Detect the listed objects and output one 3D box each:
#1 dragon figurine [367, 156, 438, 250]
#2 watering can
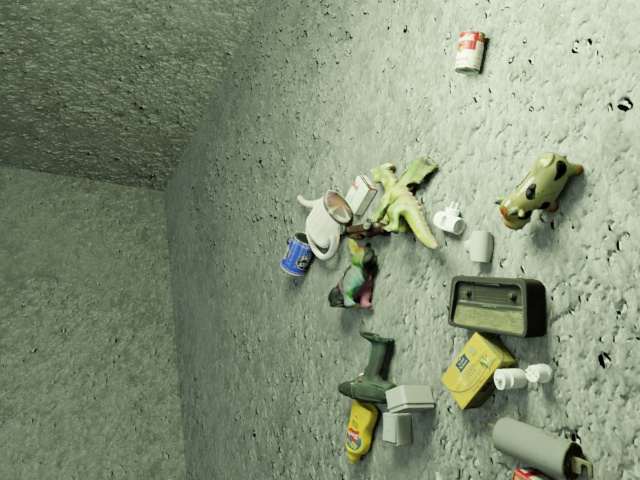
[{"bbox_3d":[0.260,-0.135,1.500,0.415,0.121,0.242,33,101,57],"label":"dragon figurine"},{"bbox_3d":[0.006,-0.094,1.869,0.220,0.104,0.355,-52,43,35],"label":"watering can"}]
